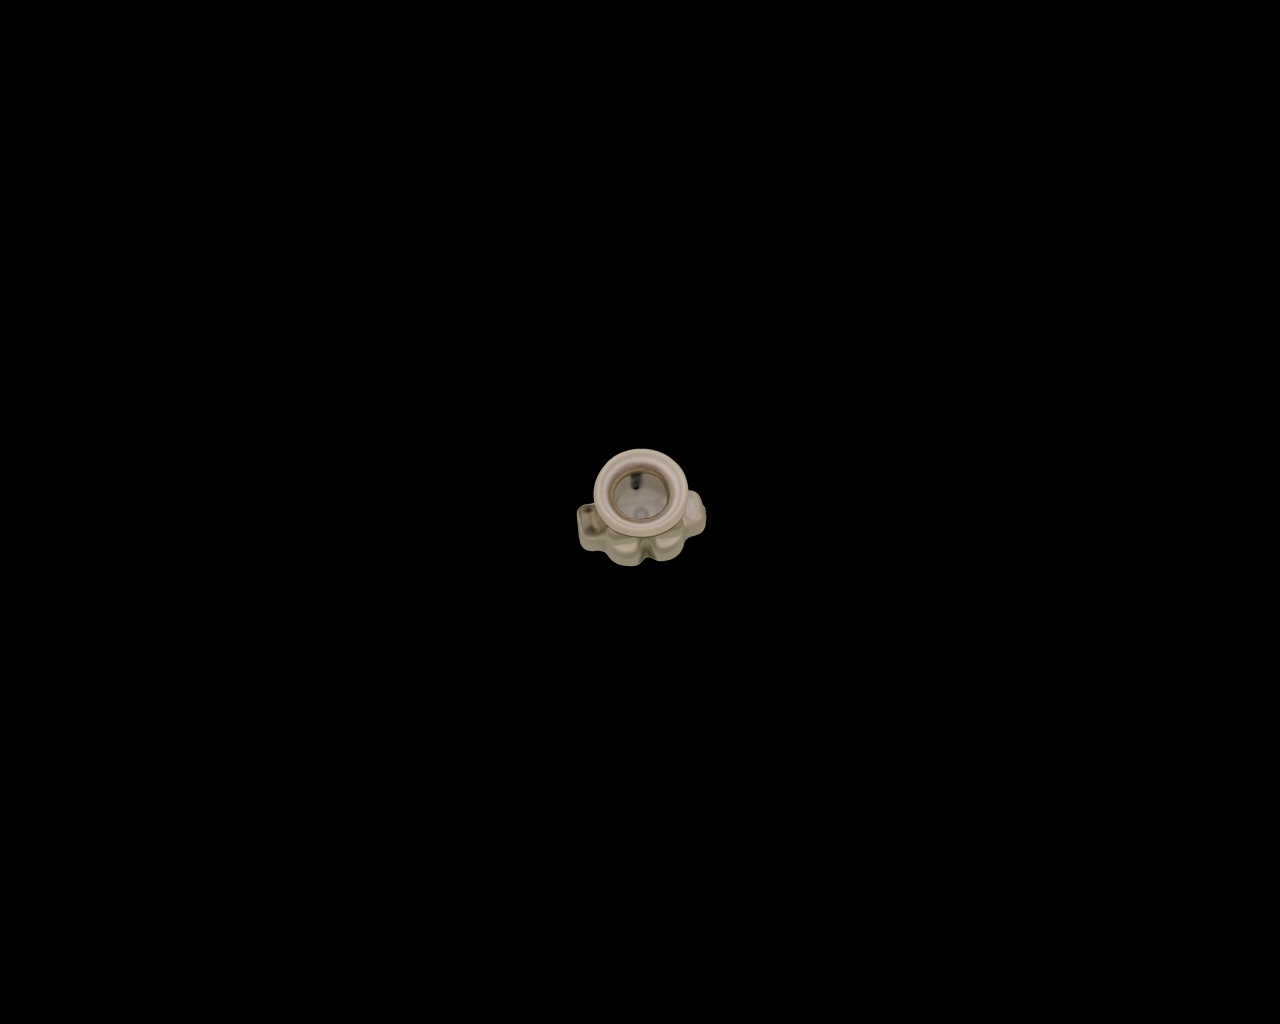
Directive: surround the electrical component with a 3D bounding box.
[{"bbox_3d":[0.001,-0.003,0.650,0.078,0.058,0.057,-8,-23,-3],"label":"electrical component"}]
